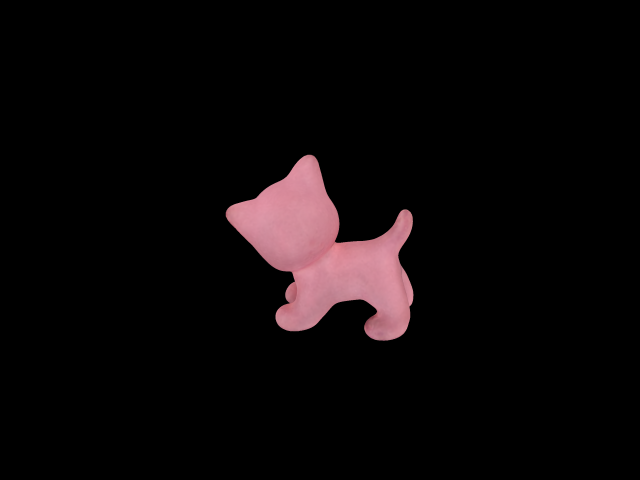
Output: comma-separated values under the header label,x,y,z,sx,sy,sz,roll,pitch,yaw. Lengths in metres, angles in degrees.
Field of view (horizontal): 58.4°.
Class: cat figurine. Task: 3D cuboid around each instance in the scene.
label,x,y,z,sx,sy,sz,roll,pitch,yaw
cat figurine,0.004,0.001,0.400,0.127,0.118,0.067,3,22,7
